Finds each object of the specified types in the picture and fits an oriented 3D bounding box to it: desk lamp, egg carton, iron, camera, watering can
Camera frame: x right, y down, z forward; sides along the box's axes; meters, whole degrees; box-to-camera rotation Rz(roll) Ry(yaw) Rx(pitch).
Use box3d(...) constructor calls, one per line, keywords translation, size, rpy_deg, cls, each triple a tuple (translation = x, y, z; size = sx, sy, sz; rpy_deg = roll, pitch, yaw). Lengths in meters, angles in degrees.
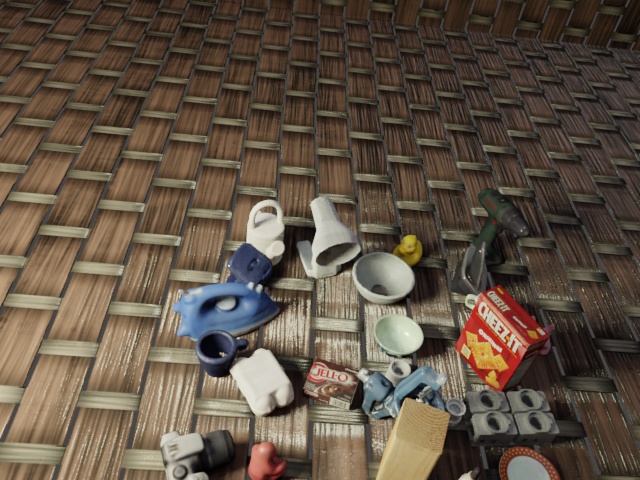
box3d(translation=(0.014, 0.005, 1.504), size=(0.118, 0.213, 0.203), rpy_deg=(-9, 46, -18), cls="desk lamp")
box3d(translation=(-0.127, 0.313, 1.264), size=(0.107, 0.069, 0.150), rpy_deg=(-20, 51, -28), cls="egg carton")
box3d(translation=(-0.217, 0.148, 1.367), size=(0.259, 0.141, 0.118), rpy_deg=(-9, 46, -18), cls="iron")
box3d(translation=(-0.230, 0.426, 1.106), size=(0.137, 0.101, 0.143), rpy_deg=(-12, 47, -21), cls="camera")
box3d(translation=(-0.139, -0.022, 1.520), size=(0.172, 0.194, 0.101), rpy_deg=(38, 50, 27), cls="watering can")

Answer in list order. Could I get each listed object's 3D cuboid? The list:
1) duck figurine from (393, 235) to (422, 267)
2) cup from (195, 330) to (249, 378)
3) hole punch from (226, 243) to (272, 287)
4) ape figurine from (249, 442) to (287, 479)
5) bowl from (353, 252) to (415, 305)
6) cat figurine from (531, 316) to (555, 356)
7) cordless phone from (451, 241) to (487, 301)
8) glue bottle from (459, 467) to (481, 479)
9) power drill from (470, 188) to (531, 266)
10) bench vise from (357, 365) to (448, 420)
box3d(translation=(0.253, 0.022, 1.622), size=(0.105, 0.086, 0.077), rpy_deg=(-29, 55, -33), cls="duck figurine")
box3d(translation=(-0.219, 0.260, 1.285), size=(0.118, 0.095, 0.091), rpy_deg=(-9, 46, -19), cls="cup")
box3d(translation=(-0.180, 0.074, 1.488), size=(0.101, 0.091, 0.109), rpy_deg=(21, 45, 12), cls="hole punch")
box3d(translation=(-0.106, 0.431, 1.129), size=(0.076, 0.092, 0.077), rpy_deg=(-25, 53, -31), cls="ape figurine")
box3d(translation=(0.163, 0.114, 1.518), size=(0.167, 0.075, 0.167), rpy_deg=(5, 44, -5), cls="bowl")
box3d(translation=(0.526, 0.235, 1.426), size=(0.128, 0.118, 0.067), rpy_deg=(-6, 45, -16), cls="cat figurine")
box3d(translation=(0.426, 0.058, 1.543), size=(0.094, 0.185, 0.147), rpy_deg=(15, 44, 6), cls="cordless phone")
box3d(translation=(0.275, 0.476, 1.090), size=(0.037, 0.173, 0.078), rpy_deg=(33, 48, 23), cls="glue bottle")
box3d(translation=(0.506, -0.029, 1.631), size=(0.076, 0.208, 0.229), rpy_deg=(-5, 45, -15), cls="power drill")
box3d(translation=(0.176, 0.325, 1.195), size=(0.207, 0.220, 0.121), rpy_deg=(14, 44, 5), cls="bench vise")
